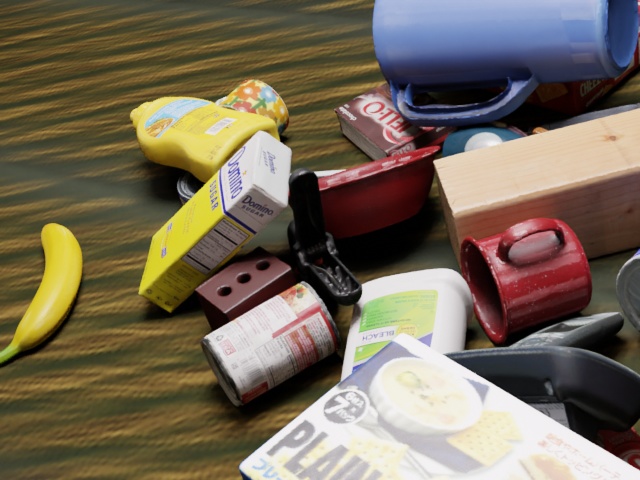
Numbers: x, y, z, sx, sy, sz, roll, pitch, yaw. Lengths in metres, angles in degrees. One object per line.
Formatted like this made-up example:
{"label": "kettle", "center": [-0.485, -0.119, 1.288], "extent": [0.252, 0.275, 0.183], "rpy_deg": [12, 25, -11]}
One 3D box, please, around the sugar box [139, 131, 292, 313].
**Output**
{"label": "sugar box", "center": [-0.099, -0.017, 1.005], "extent": [0.176, 0.048, 0.093], "rpy_deg": [-44, 25, 30]}

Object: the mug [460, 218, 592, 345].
{"label": "mug", "center": [0.171, 0.023, 0.878], "extent": [0.081, 0.117, 0.093], "rpy_deg": [-17, 49, -8]}

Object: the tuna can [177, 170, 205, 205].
{"label": "tuna can", "center": [-0.108, -0.055, 1.141], "extent": [0.086, 0.034, 0.086], "rpy_deg": [-10, 38, 8]}

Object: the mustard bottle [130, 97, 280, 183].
{"label": "mustard bottle", "center": [-0.140, -0.114, 1.147], "extent": [0.192, 0.058, 0.096], "rpy_deg": [21, 49, 39]}

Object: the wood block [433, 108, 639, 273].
{"label": "wood block", "center": [0.216, -0.040, 0.957], "extent": [0.206, 0.090, 0.091], "rpy_deg": [-14, 37, 3]}

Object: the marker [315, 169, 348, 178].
{"label": "marker", "center": [0.015, -0.064, 1.119], "extent": [0.121, 0.020, 0.020], "rpy_deg": [-3, 39, 16]}

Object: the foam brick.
{"label": "foam brick", "center": [-0.063, 0.053, 0.975], "extent": [0.078, 0.051, 0.053], "rpy_deg": [-35, 41, -22]}

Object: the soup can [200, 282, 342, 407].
{"label": "soup can", "center": [-0.042, 0.089, 0.909], "extent": [0.102, 0.068, 0.069], "rpy_deg": [-29, 39, -15]}

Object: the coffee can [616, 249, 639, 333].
{"label": "coffee can", "center": [0.315, 0.013, 0.843], "extent": [0.103, 0.103, 0.140], "rpy_deg": [22, 51, 39]}

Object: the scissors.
{"label": "scissors", "center": [0.230, -0.111, 1.068], "extent": [0.202, 0.016, 0.096], "rpy_deg": [-12, 1, 3]}

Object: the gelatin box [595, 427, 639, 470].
{"label": "gelatin box", "center": [0.196, 0.173, 0.747], "extent": [0.089, 0.030, 0.073], "rpy_deg": [-21, 38, -6]}

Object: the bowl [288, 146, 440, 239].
{"label": "bowl", "center": [0.044, -0.041, 1.018], "extent": [0.162, 0.055, 0.162], "rpy_deg": [-17, 7, 2]}

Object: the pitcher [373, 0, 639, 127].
{"label": "pitcher", "center": [0.182, -0.203, 1.062], "extent": [0.243, 0.149, 0.144], "rpy_deg": [5, 28, 35]}

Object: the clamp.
{"label": "clamp", "center": [-0.006, 0.001, 0.940], "extent": [0.039, 0.120, 0.172], "rpy_deg": [-15, -1, -12]}

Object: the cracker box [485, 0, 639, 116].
{"label": "cracker box", "center": [0.248, -0.230, 1.196], "extent": [0.164, 0.072, 0.214], "rpy_deg": [-38, 42, -24]}

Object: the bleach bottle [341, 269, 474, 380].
{"label": "bleach bottle", "center": [0.063, 0.134, 0.820], "extent": [0.103, 0.068, 0.250], "rpy_deg": [-10, 40, 18]}

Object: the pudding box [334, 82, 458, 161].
{"label": "pudding box", "center": [0.083, -0.126, 1.154], "extent": [0.090, 0.039, 0.114], "rpy_deg": [-28, 39, -15]}

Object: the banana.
{"label": "banana", "center": [-0.274, 0.041, 1.078], "extent": [0.070, 0.037, 0.197], "rpy_deg": [-7, 39, 11]}
